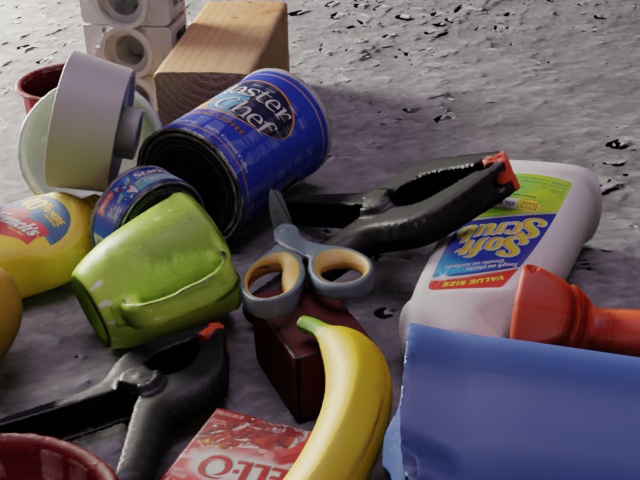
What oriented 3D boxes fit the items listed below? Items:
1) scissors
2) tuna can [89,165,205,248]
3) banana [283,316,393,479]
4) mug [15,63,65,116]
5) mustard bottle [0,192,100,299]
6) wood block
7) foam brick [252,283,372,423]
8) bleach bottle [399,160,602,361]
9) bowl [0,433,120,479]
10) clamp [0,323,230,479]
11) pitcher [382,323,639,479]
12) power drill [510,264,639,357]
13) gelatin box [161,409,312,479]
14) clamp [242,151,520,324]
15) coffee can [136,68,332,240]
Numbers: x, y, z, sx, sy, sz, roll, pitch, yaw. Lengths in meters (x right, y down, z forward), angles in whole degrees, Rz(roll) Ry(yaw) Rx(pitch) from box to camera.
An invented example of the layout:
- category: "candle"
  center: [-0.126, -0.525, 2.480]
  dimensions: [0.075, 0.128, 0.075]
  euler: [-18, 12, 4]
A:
- category: "scissors"
  center: [-0.005, 0.001, 0.743]
  dimensions: [0.096, 0.016, 0.201]
  euler: [-2, 25, 9]
- category: "tuna can"
  center: [-0.128, -0.011, 0.802]
  dimensions: [0.086, 0.086, 0.034]
  euler: [-27, 41, -36]
- category: "banana"
  center: [0.001, 0.110, 0.568]
  dimensions: [0.070, 0.037, 0.197]
  euler: [-16, 32, 27]
- category: "mug"
  center: [-0.229, -0.116, 0.994]
  dimensions: [0.093, 0.081, 0.117]
  euler: [-7, 30, -8]
- category: "mustard bottle"
  center: [-0.229, 0.008, 0.805]
  dimensions: [0.191, 0.058, 0.096]
  euler: [-23, 35, -32]
- category: "wood block"
  center: [-0.091, -0.161, 1.054]
  dimensions: [0.090, 0.091, 0.206]
  euler: [2, 31, 8]
- category: "foam brick"
  center: [-0.006, 0.070, 0.687]
  dimensions: [0.051, 0.053, 0.078]
  euler: [-14, 33, -19]
- category: "bleach bottle"
  center: [0.124, 0.029, 0.740]
  dimensions: [0.103, 0.068, 0.250]
  euler: [7, 33, 21]
- category: "bowl"
  center: [-0.171, 0.168, 0.527]
  dimensions: [0.162, 0.055, 0.162]
  euler: [-2, 30, 1]
- category: "clamp"
  center: [-0.121, 0.100, 0.659]
  dimensions: [0.120, 0.039, 0.171]
  euler: [11, 26, 21]
- category: "pitcher"
  center: [0.153, 0.115, 0.536]
  dimensions: [0.243, 0.145, 0.149]
  euler: [5, 53, 6]
- category: "power drill"
  center: [0.209, 0.056, 0.614]
  dimensions: [0.188, 0.057, 0.184]
  euler: [9, -11, 22]
- category: "gelatin box"
  center: [-0.035, 0.135, 0.599]
  dimensions: [0.089, 0.030, 0.073]
  euler: [10, 33, 21]
- category: "clamp"
  center: [0.041, -0.010, 0.778]
  dimensions: [0.210, 0.036, 0.164]
  euler: [-17, 28, 25]
- category: "coffee can"
  center: [-0.068, -0.071, 0.884]
  dimensions: [0.103, 0.103, 0.140]
  euler: [15, 34, 27]
